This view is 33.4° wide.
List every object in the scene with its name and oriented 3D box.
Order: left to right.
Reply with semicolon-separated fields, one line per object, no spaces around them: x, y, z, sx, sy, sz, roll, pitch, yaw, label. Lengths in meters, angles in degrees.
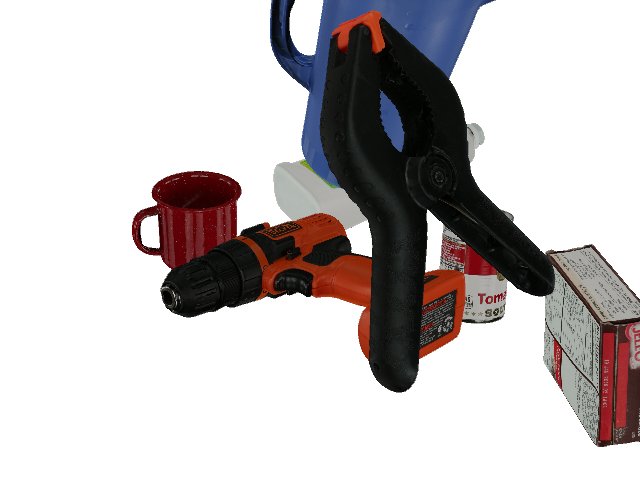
-0.140;-0.015;1.120;0.117;0.081;0.093;-12;32;-23;mug
-0.001;0.037;0.804;0.188;0.057;0.184;22;31;38;power drill
0.044;-0.161;0.928;0.144;0.243;0.149;-27;60;-32;pitcher
0.077;-0.085;1.223;0.250;0.068;0.103;-24;44;-24;bleach bottle
0.040;-0.018;0.500;0.039;0.171;0.120;-17;18;50;clamp
0.152;0.023;1.053;0.068;0.102;0.068;2;16;-1;soup can
0.179;0.065;0.694;0.039;0.090;0.113;-6;24;-6;pudding box
